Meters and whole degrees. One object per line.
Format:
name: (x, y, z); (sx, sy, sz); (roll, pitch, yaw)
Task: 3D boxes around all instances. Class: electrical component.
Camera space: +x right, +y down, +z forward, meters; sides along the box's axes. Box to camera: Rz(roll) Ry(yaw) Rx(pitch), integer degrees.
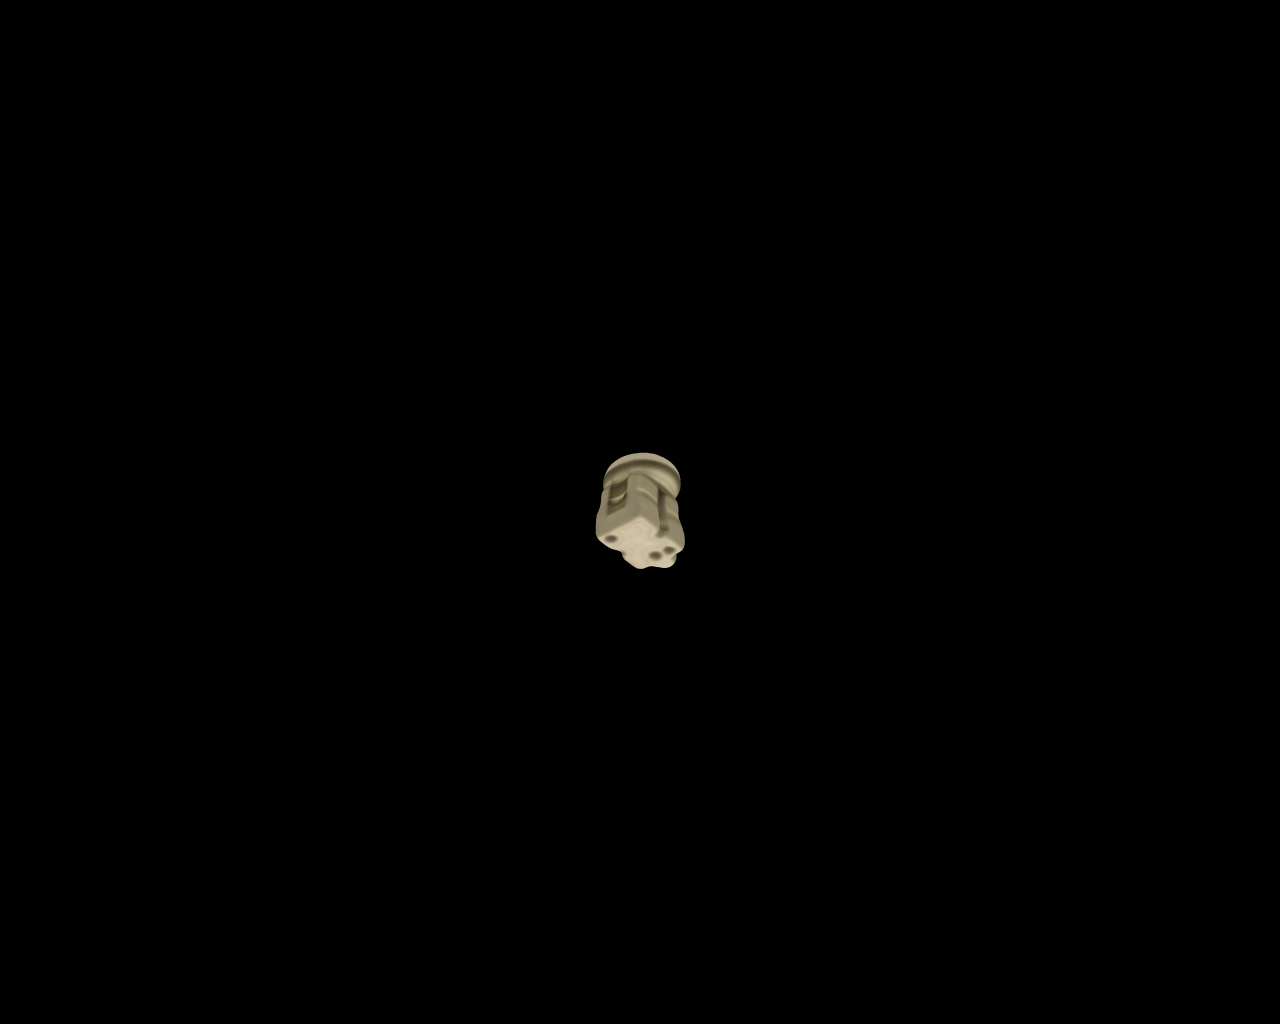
electrical component: (0.001, -0.003, 0.650); (0.048, 0.055, 0.066); (-25, -44, 28)
